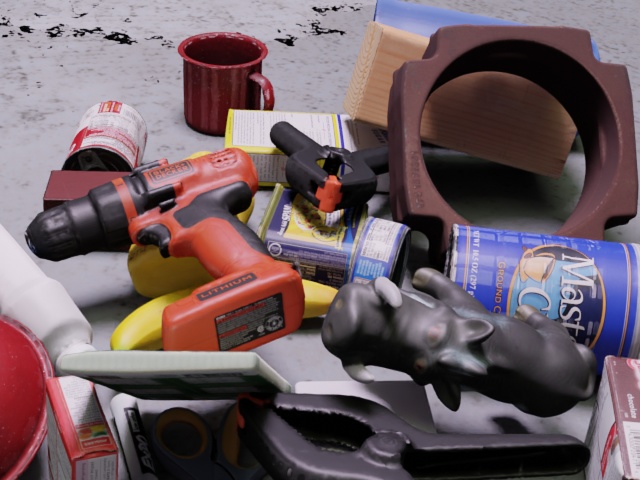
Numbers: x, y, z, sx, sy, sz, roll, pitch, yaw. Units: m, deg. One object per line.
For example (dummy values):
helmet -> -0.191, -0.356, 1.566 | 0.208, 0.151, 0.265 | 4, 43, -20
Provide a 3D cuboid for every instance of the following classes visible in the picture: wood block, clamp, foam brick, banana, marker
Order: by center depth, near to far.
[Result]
clamp -> 0.048, 0.130, 0.627 | 0.210, 0.036, 0.164 | 19, 27, 30
marker -> -0.118, 0.146, 0.696 | 0.020, 0.020, 0.121 | -8, 35, -17
banana -> -0.080, 0.060, 0.818 | 0.197, 0.037, 0.070 | -17, 42, -27
foam brick -> -0.196, -0.026, 0.924 | 0.078, 0.053, 0.051 | 2, 33, -4
clamp -> 0.001, -0.066, 0.927 | 0.120, 0.039, 0.171 | 11, 17, 7
wood block -> 0.137, -0.135, 1.022 | 0.206, 0.091, 0.090 | 15, 14, -10

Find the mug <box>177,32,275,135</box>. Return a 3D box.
mug -> -0.093, -0.159, 1.113 | 0.117, 0.081, 0.093 | 25, 38, 30

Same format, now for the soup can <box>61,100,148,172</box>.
soup can -> -0.199, -0.079, 0.993 | 0.068, 0.068, 0.102 | 2, 32, -3

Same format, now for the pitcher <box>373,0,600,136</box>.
pitcher -> 0.165, -0.182, 1.141 | 0.243, 0.145, 0.149 | 8, 74, 0

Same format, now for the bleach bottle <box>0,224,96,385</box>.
bleach bottle -> -0.245, 0.032, 0.805 | 0.068, 0.102, 0.251 | -36, 56, -26

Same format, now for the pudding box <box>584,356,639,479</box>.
pudding box -> 0.194, 0.142, 0.671 | 0.039, 0.090, 0.113 | 6, 33, 6

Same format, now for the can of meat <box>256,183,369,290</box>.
can of meat -> -0.006, 0.001, 0.899 | 0.084, 0.057, 0.102 | 9, 33, 5

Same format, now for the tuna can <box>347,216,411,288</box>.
tuna can -> 0.045, 0.026, 0.838 | 0.034, 0.086, 0.086 | 14, 34, 11

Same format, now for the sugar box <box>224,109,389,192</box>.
sugar box -> -0.006, -0.088, 1.049 | 0.176, 0.048, 0.093 | 5, 32, -5

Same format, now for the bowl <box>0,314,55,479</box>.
bowl -> -0.253, 0.098, 0.671 | 0.162, 0.055, 0.162 | -4, 53, 6

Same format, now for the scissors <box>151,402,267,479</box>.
scissors -> -0.076, 0.166, 0.670 | 0.096, 0.016, 0.201 | 10, 32, 5

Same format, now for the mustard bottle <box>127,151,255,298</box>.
mustard bottle -> -0.106, -0.025, 0.924 | 0.096, 0.058, 0.191 | -11, 32, 7

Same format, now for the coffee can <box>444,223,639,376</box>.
coffee can -> 0.164, 0.046, 0.804 | 0.140, 0.103, 0.102 | 7, 33, 5

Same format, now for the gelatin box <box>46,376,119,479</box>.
gelatin box -> -0.143, 0.137, 0.643 | 0.030, 0.089, 0.073 | -8, 35, -22

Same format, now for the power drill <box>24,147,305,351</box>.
power drill -> -0.107, 0.011, 0.775 | 0.184, 0.057, 0.188 | -21, 44, -15
